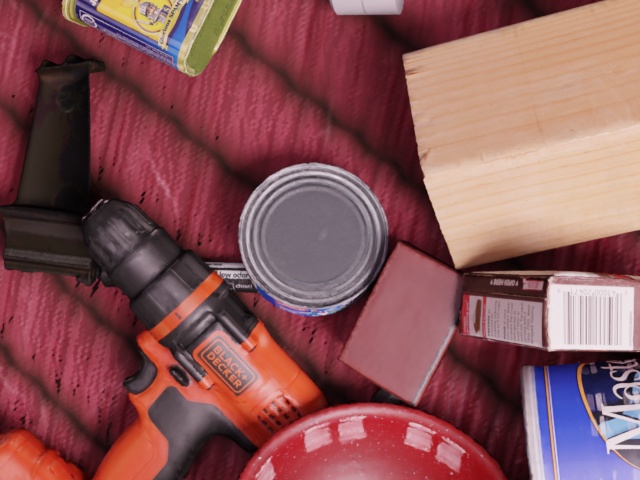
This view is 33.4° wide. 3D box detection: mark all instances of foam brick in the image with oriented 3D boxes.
[{"bbox_3d":[0.052,0.046,0.609,0.051,0.053,0.078,27,94,10],"label":"foam brick"}]

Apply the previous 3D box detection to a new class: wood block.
[{"bbox_3d":[0.156,-0.064,0.553,0.206,0.090,0.091,-13,54,12],"label":"wood block"}]

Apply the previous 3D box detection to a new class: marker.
[{"bbox_3d":[-0.080,0.022,0.654,0.121,0.020,0.020,1,90,12],"label":"marker"}]

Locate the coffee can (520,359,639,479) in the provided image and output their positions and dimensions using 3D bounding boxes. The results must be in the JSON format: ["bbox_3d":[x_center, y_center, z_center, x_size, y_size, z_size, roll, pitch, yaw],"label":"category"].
[{"bbox_3d":[0.180,0.111,0.556,0.140,0.102,0.103,-6,88,12],"label":"coffee can"}]

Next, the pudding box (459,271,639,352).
[{"bbox_3d":[0.142,0.037,0.549,0.113,0.090,0.039,5,87,-20],"label":"pudding box"}]

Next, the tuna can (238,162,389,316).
[{"bbox_3d":[-0.004,0.001,0.619,0.086,0.034,0.086,0,77,-1],"label":"tuna can"}]

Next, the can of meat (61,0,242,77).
[{"bbox_3d":[-0.092,-0.159,0.639,0.084,0.057,0.102,28,96,9],"label":"can of meat"}]

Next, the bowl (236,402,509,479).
[{"bbox_3d":[0.028,0.169,0.567,0.162,0.055,0.162,1,53,-2],"label":"bowl"}]

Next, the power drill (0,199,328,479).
[{"bbox_3d":[-0.117,0.093,0.629,0.188,0.057,0.184,-43,93,11],"label":"power drill"}]
